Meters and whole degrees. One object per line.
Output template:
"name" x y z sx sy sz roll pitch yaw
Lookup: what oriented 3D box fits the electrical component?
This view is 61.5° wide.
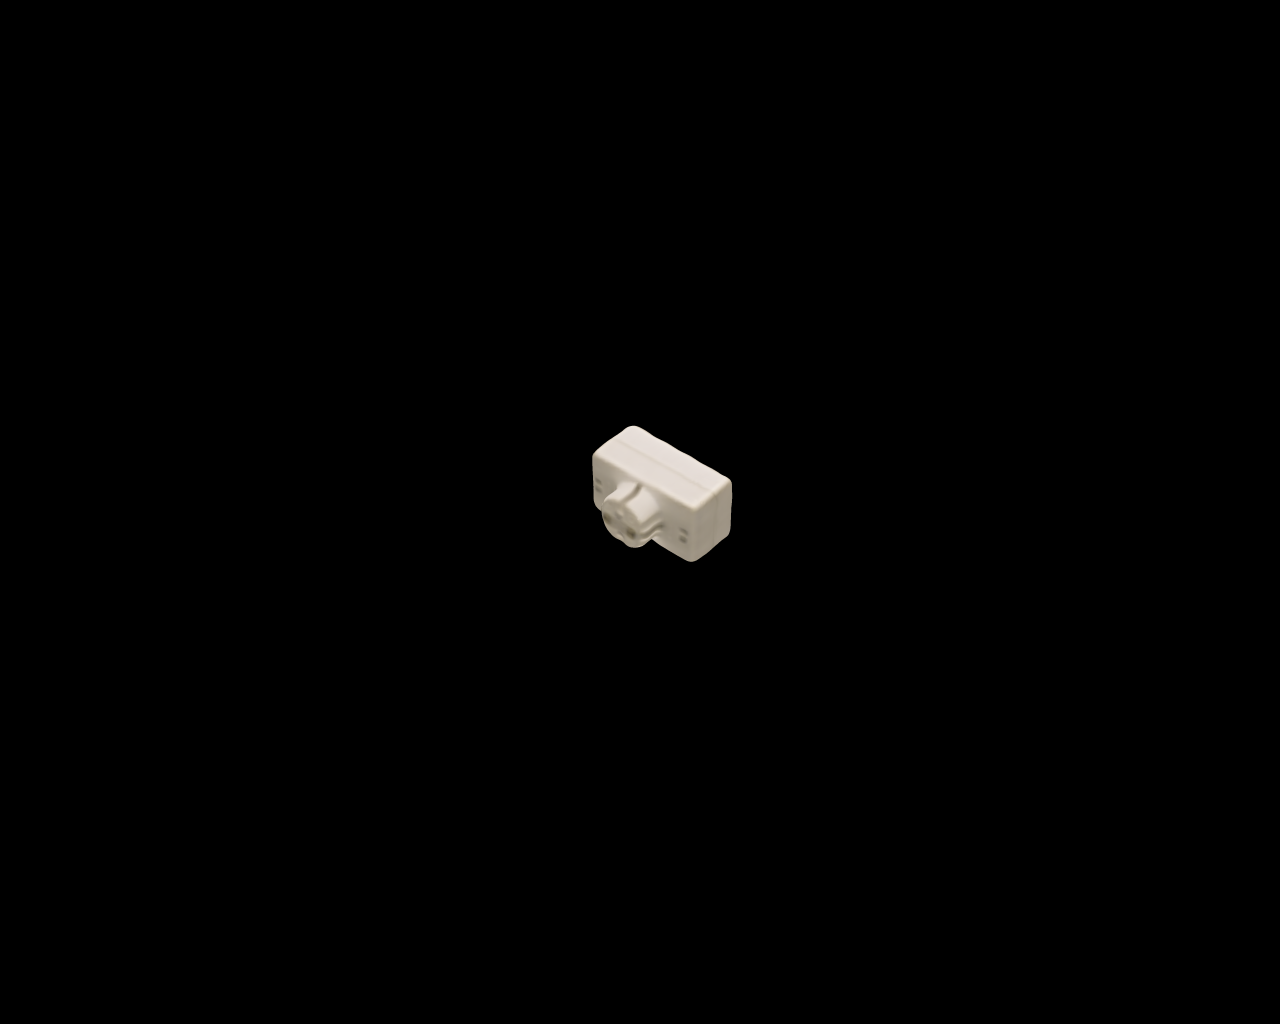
"electrical component" 0.001 -0.003 0.650 0.083 0.047 0.076 31 51 30
